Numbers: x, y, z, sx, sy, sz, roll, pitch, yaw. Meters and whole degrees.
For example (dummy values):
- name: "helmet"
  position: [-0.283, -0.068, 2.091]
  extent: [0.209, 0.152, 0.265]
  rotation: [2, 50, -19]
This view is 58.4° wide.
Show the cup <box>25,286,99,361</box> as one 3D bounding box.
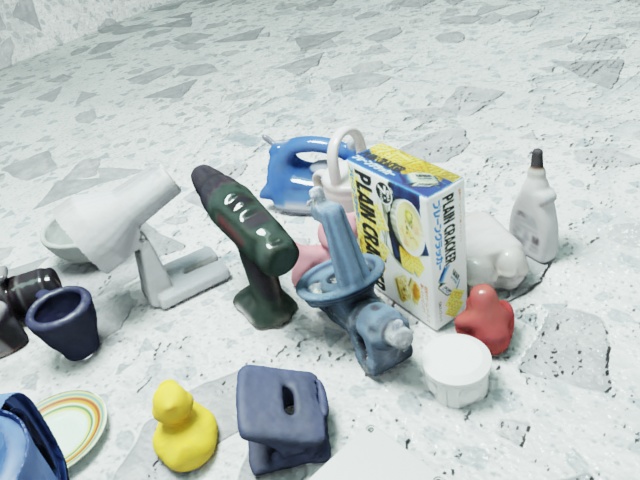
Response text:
- name: "cup"
  position: [-0.371, 0.124, 0.836]
  extent: [0.117, 0.095, 0.092]
  rotation: [22, 46, 38]

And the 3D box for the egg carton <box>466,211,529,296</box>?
- name: "egg carton"
  position: [0.231, 0.019, 0.839]
  extent: [0.107, 0.069, 0.150]
  rotation: [-17, 35, -9]

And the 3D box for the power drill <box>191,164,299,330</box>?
- name: "power drill"
  position: [-0.103, 0.015, 0.816]
  extent: [0.076, 0.209, 0.228]
  rotation: [-30, 39, -24]

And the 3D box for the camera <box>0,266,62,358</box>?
- name: "camera"
  position: [-0.486, 0.095, 0.906]
  extent: [0.137, 0.101, 0.142]
  rotation: [-21, 36, -13]

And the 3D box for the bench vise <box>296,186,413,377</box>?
- name: "bench vise"
  position: [0.050, 0.045, 0.720]
  extent: [0.206, 0.220, 0.122]
  rotation: [22, 46, 38]

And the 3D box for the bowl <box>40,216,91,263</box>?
- name: "bowl"
  position: [-0.417, -0.008, 1.055]
  extent: [0.167, 0.075, 0.167]
  rotation: [-7, 35, 6]

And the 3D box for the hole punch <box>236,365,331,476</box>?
- name: "hole punch"
  position: [-0.041, 0.193, 0.649]
  extent: [0.101, 0.091, 0.108]
  rotation: [-12, 35, -1]

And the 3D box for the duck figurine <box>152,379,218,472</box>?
- name: "duck figurine"
  position: [-0.165, 0.208, 0.667]
  extent: [0.077, 0.086, 0.104]
  rotation: [-21, 36, -14]

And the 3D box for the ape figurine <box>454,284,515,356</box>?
- name: "ape figurine"
  position: [0.208, 0.093, 0.720]
  extent: [0.077, 0.092, 0.076]
  rotation: [-7, 35, 7]

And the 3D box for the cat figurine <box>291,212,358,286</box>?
- name: "cat figurine"
  position: [0.008, 0.003, 0.881]
  extent: [0.128, 0.118, 0.067]
  rotation: [-12, 35, -1]

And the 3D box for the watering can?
- name: "watering can"
  position: [0.060, -0.093, 0.936]
  extent: [0.172, 0.194, 0.101]
  rotation: [2, 37, 18]

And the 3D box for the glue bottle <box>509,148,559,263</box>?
- name: "glue bottle"
  position: [0.311, -0.053, 0.827]
  extent: [0.037, 0.173, 0.078]
  rotation: [-24, 37, -17]

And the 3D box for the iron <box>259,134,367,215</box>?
- name: "iron"
  position: [0.013, -0.132, 1.051]
  extent: [0.257, 0.142, 0.119]
  rotation: [2, 37, 18]

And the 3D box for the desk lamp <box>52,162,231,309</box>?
- name: "desk lamp"
  position: [-0.271, -0.003, 0.884]
  extent: [0.203, 0.214, 0.117]
  rotation: [-26, 37, -20]
